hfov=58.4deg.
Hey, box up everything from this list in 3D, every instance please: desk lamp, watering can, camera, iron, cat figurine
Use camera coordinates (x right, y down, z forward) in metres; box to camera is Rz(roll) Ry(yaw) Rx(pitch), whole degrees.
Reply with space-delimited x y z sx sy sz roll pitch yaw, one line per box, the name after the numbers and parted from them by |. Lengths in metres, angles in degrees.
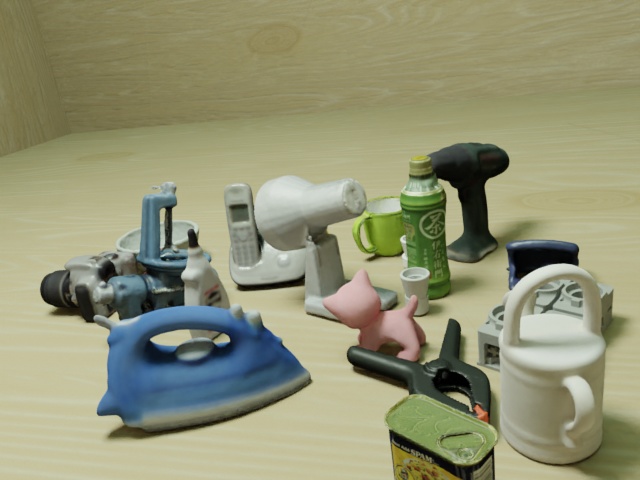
0.008 0.003 0.898 0.202 0.214 0.118 9 28 37 | desk lamp
0.227 0.111 0.576 0.101 0.194 0.172 -16 23 -19 | watering can
-0.422 0.071 1.035 0.136 0.101 0.143 -2 22 15 | camera
-0.148 0.138 0.713 0.258 0.141 0.118 -9 22 -3 | iron
0.073 0.098 0.768 0.127 0.118 0.067 -1 23 18 | cat figurine

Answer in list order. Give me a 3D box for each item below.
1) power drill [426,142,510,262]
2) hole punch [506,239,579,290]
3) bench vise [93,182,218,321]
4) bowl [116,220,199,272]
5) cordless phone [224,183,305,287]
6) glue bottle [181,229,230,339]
0.258 -0.073 1.009 0.075 0.209 0.230 13 30 42 | power drill
0.342 0.027 0.887 0.108 0.091 0.101 1 23 22 | hole punch
-0.260 0.029 0.920 0.121 0.220 0.208 3 24 26 | bench vise
-0.320 0.021 1.160 0.167 0.075 0.167 -7 22 3 | bowl
-0.097 -0.014 1.017 0.147 0.185 0.094 -7 22 4 | cordless phone
-0.178 0.064 0.866 0.037 0.173 0.078 3 24 26 | glue bottle
